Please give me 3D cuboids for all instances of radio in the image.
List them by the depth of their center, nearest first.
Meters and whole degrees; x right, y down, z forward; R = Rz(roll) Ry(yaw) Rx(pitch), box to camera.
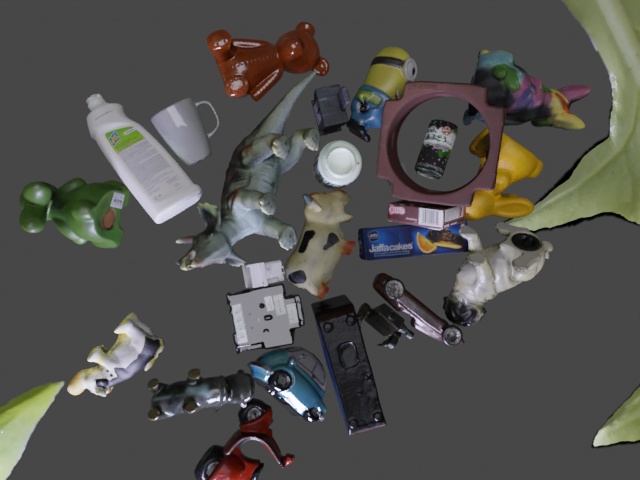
[{"bbox_3d":[0.049,0.218,0.956,0.073,0.131,0.229,-17,90,-4],"label":"radio"}]

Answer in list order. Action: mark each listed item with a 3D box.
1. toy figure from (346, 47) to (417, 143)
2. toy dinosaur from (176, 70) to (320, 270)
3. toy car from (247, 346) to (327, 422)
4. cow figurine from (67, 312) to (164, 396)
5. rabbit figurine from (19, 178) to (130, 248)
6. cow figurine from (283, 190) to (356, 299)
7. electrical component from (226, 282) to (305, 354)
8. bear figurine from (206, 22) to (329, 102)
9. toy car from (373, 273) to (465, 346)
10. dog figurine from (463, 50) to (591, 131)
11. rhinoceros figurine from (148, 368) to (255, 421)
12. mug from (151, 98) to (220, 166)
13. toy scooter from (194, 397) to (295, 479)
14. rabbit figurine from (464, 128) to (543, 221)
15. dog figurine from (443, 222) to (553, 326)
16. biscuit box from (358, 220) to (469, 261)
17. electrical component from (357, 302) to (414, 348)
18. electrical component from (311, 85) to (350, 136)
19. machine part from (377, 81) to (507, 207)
[{"bbox_3d":[0.110,-0.274,0.999,0.089,0.082,0.180,35,88,-6],"label":"toy figure"},{"bbox_3d":[-0.117,-0.108,0.949,0.192,0.131,0.405,3,66,36],"label":"toy dinosaur"},{"bbox_3d":[-0.042,0.246,0.964,0.161,0.109,0.103,44,67,-12],"label":"toy car"},{"bbox_3d":[-0.359,0.219,0.948,0.098,0.068,0.167,42,86,-10],"label":"cow figurine"},{"bbox_3d":[-0.440,-0.049,0.915,0.170,0.159,0.121,10,98,10],"label":"rabbit figurine"},{"bbox_3d":[-0.002,-0.003,0.982,0.127,0.085,0.195,29,91,-6],"label":"cow figurine"},{"bbox_3d":[-0.097,0.139,0.980,0.134,0.058,0.114,-8,92,-6],"label":"electrical component"},{"bbox_3d":[-0.085,-0.323,0.957,0.196,0.132,0.120,-18,93,0],"label":"bear figurine"},{"bbox_3d":[0.180,0.133,0.994,0.202,0.089,0.053,40,85,-5],"label":"toy car"},{"bbox_3d":[0.384,-0.264,0.984,0.219,0.191,0.108,9,82,10],"label":"dog figurine"},{"bbox_3d":[-0.210,0.273,0.942,0.190,0.112,0.073,-13,62,6],"label":"rhinoceros figurine"},{"bbox_3d":[-0.230,-0.194,0.966,0.109,0.081,0.107,-28,103,-9],"label":"mug"},{"bbox_3d":[-0.126,0.390,0.965,0.135,0.075,0.184,40,80,-5],"label":"toy scooter"},{"bbox_3d":[0.323,-0.106,1.017,0.162,0.122,0.173,35,100,-14],"label":"rabbit figurine"},{"bbox_3d":[0.318,0.076,0.975,0.172,0.121,0.190,5,130,10],"label":"dog figurine"},{"bbox_3d":[0.174,0.001,1.009,0.203,0.059,0.062,-5,90,-6],"label":"biscuit box"},{"bbox_3d":[0.115,0.159,0.999,0.102,0.078,0.045,43,62,-9],"label":"electrical component"},{"bbox_3d":[0.020,-0.237,0.969,0.048,0.119,0.074,-15,93,-7],"label":"electrical component"},{"bbox_3d":[0.206,-0.164,0.921,0.202,0.087,0.200,9,101,20],"label":"machine part"}]
